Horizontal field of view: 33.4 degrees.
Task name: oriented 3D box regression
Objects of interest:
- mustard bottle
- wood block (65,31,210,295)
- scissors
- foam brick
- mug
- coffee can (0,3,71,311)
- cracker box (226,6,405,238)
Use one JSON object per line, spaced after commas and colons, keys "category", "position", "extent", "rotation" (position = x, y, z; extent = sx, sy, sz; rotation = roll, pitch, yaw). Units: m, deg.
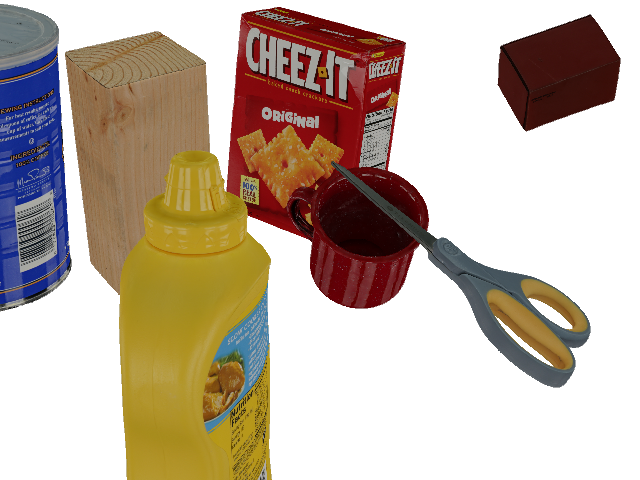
{"category": "mustard bottle", "position": [-0.051, 0.055, 0.452], "extent": [0.058, 0.192, 0.096], "rotation": [9, 26, 15]}
{"category": "wood block", "position": [-0.153, -0.061, 0.922], "extent": [0.090, 0.206, 0.090], "rotation": [-19, 37, -28]}
{"category": "scissors", "position": [0.097, 0.012, 0.682], "extent": [0.096, 0.016, 0.202], "rotation": [-9, 50, -45]}
{"category": "foam brick", "position": [0.184, -0.130, 0.828], "extent": [0.078, 0.051, 0.053], "rotation": [-19, -31, -5]}
{"category": "mug", "position": [0.024, -0.003, 0.861], "extent": [0.117, 0.093, 0.081], "rotation": [26, -34, 12]}
{"category": "coffee can", "position": [-0.189, -0.046, 0.574], "extent": [0.103, 0.140, 0.103], "rotation": [3, 28, -2]}
{"category": "cracker box", "position": [-0.012, -0.113, 1.089], "extent": [0.164, 0.214, 0.071], "rotation": [22, 29, 31]}
